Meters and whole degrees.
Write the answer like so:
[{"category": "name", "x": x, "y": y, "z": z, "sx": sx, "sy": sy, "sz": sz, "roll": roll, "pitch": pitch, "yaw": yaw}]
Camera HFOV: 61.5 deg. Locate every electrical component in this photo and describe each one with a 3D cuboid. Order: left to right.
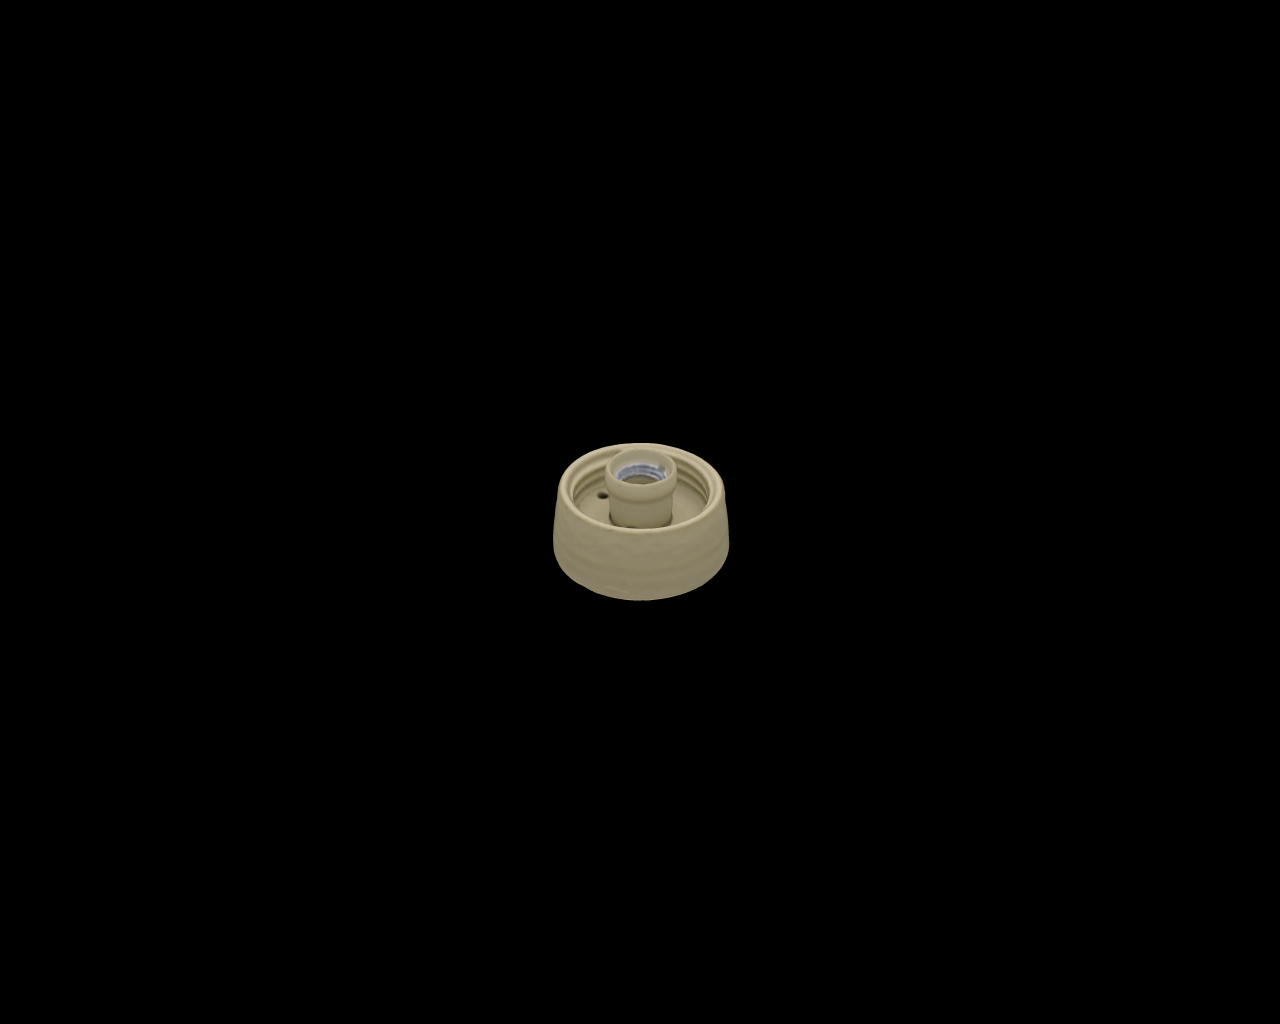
[{"category": "electrical component", "x": 0.001, "y": -0.003, "z": 0.650, "sx": 0.108, "sy": 0.060, "sz": 0.108, "roll": 0, "pitch": 35, "yaw": 0}]
